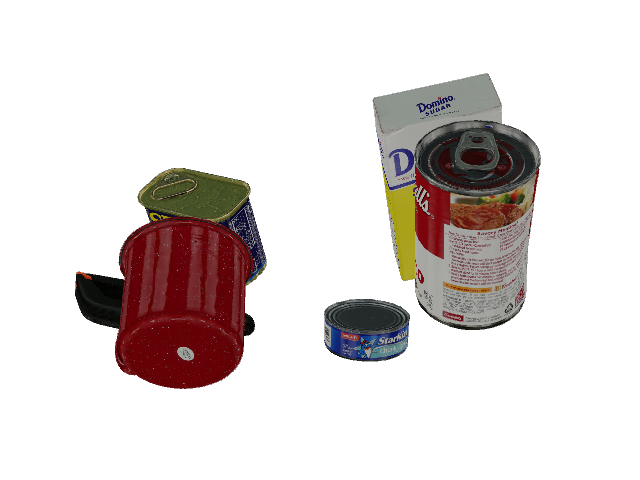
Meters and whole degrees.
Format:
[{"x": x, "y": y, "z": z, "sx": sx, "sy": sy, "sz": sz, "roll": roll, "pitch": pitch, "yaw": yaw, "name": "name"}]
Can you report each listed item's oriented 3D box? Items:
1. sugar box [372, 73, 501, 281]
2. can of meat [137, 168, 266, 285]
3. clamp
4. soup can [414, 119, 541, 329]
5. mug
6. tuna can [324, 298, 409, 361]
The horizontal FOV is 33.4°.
[{"x": 0.098, "y": -0.045, "z": 0.852, "sx": 0.093, "sy": 0.048, "sz": 0.176, "roll": -12, "pitch": -40, "yaw": 1, "name": "sugar box"}, {"x": -0.102, "y": -0.009, "z": 0.942, "sx": 0.102, "sy": 0.084, "sz": 0.057, "roll": 14, "pitch": 45, "yaw": 31, "name": "can of meat"}, {"x": -0.199, "y": 0.082, "z": 1.159, "sx": 0.210, "sy": 0.036, "sz": 0.164, "roll": 18, "pitch": 20, "yaw": 26, "name": "clamp"}, {"x": 0.087, "y": -0.008, "z": 0.607, "sx": 0.068, "sy": 0.102, "sz": 0.068, "roll": -3, "pitch": 39, "yaw": 2, "name": "soup can"}, {"x": -0.100, "y": 0.051, "z": 0.720, "sx": 0.117, "sy": 0.081, "sz": 0.093, "roll": -34, "pitch": -51, "yaw": 29, "name": "mug"}, {"x": 0.046, "y": 0.089, "z": 1.068, "sx": 0.086, "sy": 0.034, "sz": 0.086, "roll": 1, "pitch": 18, "yaw": 0, "name": "tuna can"}]
